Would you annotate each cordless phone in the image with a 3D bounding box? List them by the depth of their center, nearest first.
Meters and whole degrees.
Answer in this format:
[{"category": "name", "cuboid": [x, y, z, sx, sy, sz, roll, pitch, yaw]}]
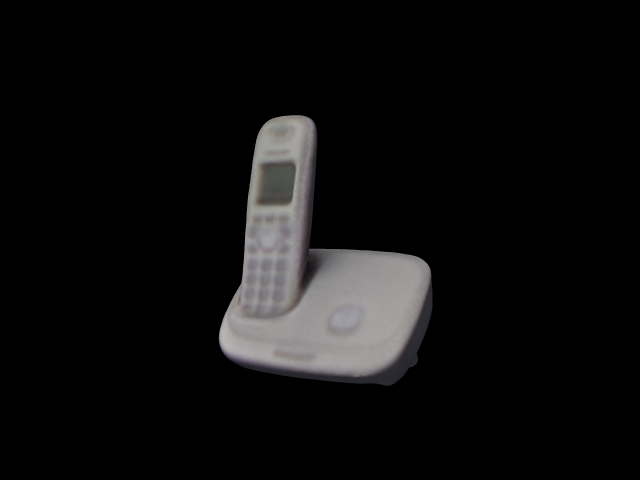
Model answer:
[{"category": "cordless phone", "cuboid": [0.004, 0.001, 0.400, 0.147, 0.185, 0.094, 1, 3, 28]}]
